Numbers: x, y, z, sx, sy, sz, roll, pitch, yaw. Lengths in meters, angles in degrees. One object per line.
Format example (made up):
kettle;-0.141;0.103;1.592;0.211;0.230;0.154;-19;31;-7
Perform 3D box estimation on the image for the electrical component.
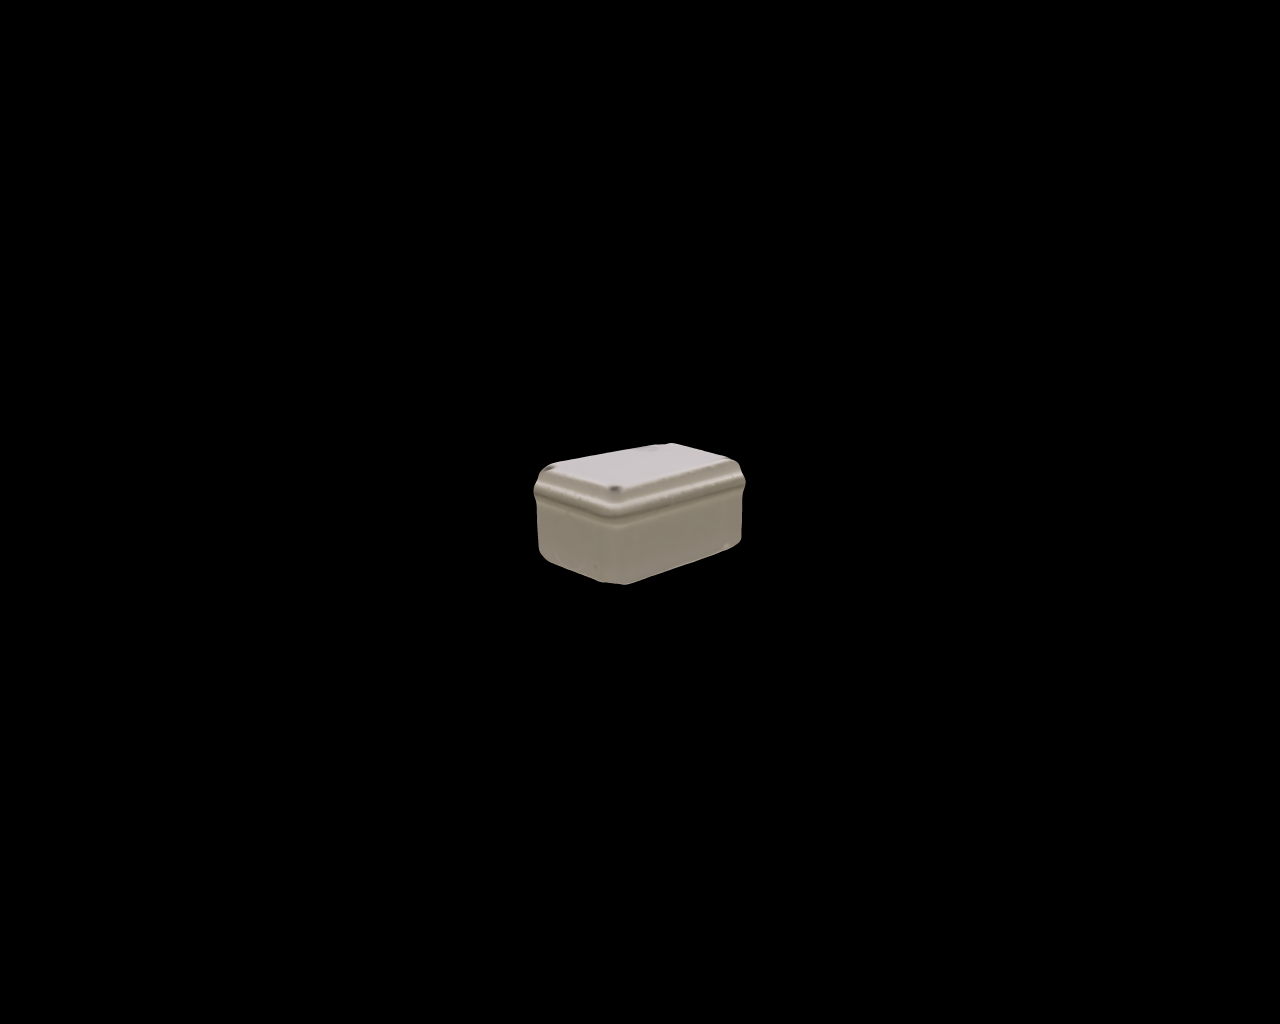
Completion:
electrical component;0.001;-0.003;0.650;0.113;0.057;0.078;-15;22;-40
